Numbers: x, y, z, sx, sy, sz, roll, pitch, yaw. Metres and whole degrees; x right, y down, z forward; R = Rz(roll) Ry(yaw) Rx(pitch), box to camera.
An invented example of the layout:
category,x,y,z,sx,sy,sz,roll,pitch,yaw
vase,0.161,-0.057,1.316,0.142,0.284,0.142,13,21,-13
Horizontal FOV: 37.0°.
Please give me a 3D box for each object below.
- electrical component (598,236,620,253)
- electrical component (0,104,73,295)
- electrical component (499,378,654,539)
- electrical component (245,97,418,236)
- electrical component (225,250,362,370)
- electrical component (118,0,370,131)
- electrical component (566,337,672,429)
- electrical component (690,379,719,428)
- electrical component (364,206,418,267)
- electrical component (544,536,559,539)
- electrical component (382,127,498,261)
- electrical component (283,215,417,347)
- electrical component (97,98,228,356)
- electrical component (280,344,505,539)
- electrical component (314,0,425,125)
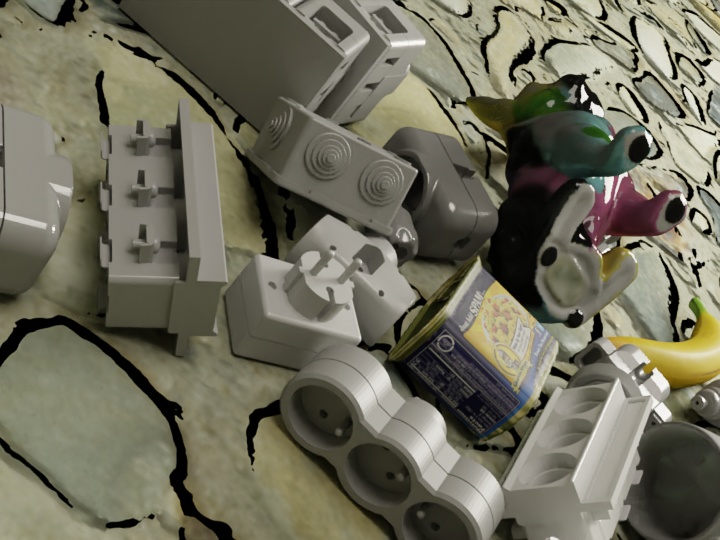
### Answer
category,x,y,z,sx,sy,sz,roll,pitch,yaw
electrical component,0.201,-0.040,0.934,0.055,0.048,0.066,-24,71,-46
electrical component,-0.183,-0.038,0.539,0.059,0.053,0.095,16,43,-34
electrical component,0.135,0.125,0.666,0.121,0.079,0.063,-43,116,-56
electrical component,-0.019,-0.071,0.712,0.100,0.048,0.100,24,9,-25
electrical component,-0.029,0.015,0.615,0.066,0.076,0.047,17,42,-32
electrical component,-0.080,-0.177,0.761,0.150,0.089,0.061,41,34,-2
electrical component,0.179,0.089,0.761,0.078,0.058,0.057,52,32,13
electrical component,0.293,0.108,0.869,0.078,0.040,0.040,7,48,-41
electrical component,0.019,-0.033,0.753,0.035,0.035,0.061,19,39,-31
electrical component,0.106,0.193,0.572,0.062,0.061,0.096,29,36,-23
electrical component,0.051,-0.057,0.793,0.059,0.053,0.095,6,48,-41
electrical component,0.000,0.000,0.690,0.077,0.043,0.079,43,32,1
electrical component,-0.111,-0.025,0.588,0.063,0.078,0.121,2,48,-15
electrical component,0.025,0.096,0.603,0.138,0.052,0.074,45,34,3
electrical component,-0.031,-0.196,0.830,0.150,0.089,0.062,52,35,14
